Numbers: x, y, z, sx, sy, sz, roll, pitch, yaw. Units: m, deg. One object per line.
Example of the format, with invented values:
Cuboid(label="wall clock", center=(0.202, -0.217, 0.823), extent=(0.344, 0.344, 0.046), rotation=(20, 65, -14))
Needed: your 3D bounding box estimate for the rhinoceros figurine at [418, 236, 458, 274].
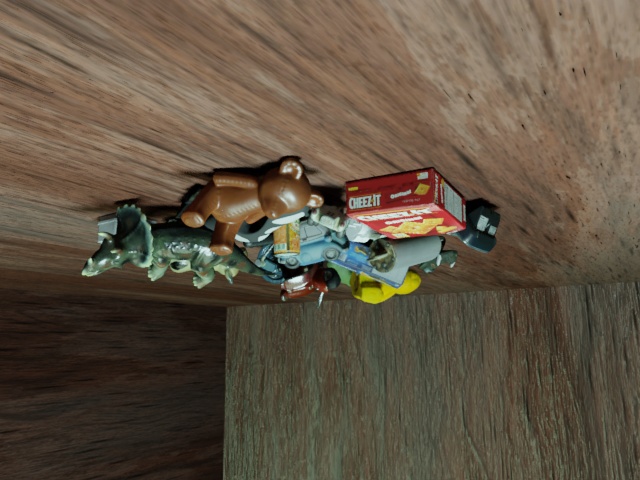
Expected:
Cuboid(label="rhinoceros figurine", center=(0.261, 0.029, 1.367), extent=(0.073, 0.112, 0.190), rotation=(12, 171, -41))

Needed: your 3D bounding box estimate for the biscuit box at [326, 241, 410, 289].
Cuboid(label="biscuit box", center=(0.106, 0.050, 1.272), extent=(0.203, 0.059, 0.062), rotation=(22, 169, 4))

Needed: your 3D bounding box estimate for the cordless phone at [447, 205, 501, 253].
Cuboid(label="cordless phone", center=(0.277, -0.036, 1.154), extent=(0.184, 0.088, 0.146), rotation=(15, -179, 39))

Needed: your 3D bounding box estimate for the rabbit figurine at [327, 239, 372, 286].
Cuboid(label="rabbit figurine", center=(0.110, 0.036, 1.471), extent=(0.170, 0.121, 0.159), rotation=(-25, 153, 20))

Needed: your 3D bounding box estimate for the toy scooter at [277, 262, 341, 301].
Cuboid(label="toy scooter", center=(-0.046, 0.077, 1.232), extent=(0.135, 0.184, 0.075), rotation=(-29, 128, -11))

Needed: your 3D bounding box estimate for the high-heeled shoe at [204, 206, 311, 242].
Cuboid(label="high-heeled shoe", center=(-0.129, -0.055, 1.005), extent=(0.249, 0.086, 0.145), rotation=(-8, 164, 14))

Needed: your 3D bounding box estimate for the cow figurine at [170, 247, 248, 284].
Cuboid(label="cow figurine", center=(-0.277, 0.043, 1.327), extent=(0.195, 0.127, 0.085), rotation=(-4, -158, -6))

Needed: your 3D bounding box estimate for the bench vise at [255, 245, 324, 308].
Cuboid(label="bench vise", center=(-0.090, 0.073, 1.443), extent=(0.224, 0.128, 0.240), rotation=(32, -172, 22))

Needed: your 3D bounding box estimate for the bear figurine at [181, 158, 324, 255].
Cuboid(label="bear figurine", center=(-0.104, -0.056, 0.878), extent=(0.196, 0.132, 0.120), rotation=(0, 143, 30))

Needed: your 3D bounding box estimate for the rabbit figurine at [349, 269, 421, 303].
Cuboid(label="rabbit figurine", center=(0.170, 0.114, 1.388), extent=(0.173, 0.122, 0.162), rotation=(-2, 159, -10))

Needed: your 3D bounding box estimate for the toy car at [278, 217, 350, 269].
Cuboid(label="toy car", center=(-0.021, -0.008, 1.171), extent=(0.162, 0.102, 0.109), rotation=(-13, -157, 4))

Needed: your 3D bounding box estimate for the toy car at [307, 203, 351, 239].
Cuboid(label="toy car", center=(0.021, -0.041, 1.033), extent=(0.073, 0.056, 0.201), rotation=(24, -178, 3))

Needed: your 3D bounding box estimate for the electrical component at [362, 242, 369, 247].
Cuboid(label="electrical component", center=(0.092, 0.004, 1.350), extent=(0.045, 0.078, 0.102), rotation=(-27, 171, 5))

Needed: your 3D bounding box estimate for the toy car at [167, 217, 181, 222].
Cuboid(label="toy car", center=(-0.256, -0.023, 1.226), extent=(0.202, 0.053, 0.089), rotation=(-3, 172, 5))

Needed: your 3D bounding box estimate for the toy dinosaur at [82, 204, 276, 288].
Cuboid(label="toy dinosaur", center=(-0.271, 0.015, 1.119), extent=(0.405, 0.131, 0.192), rotation=(2, 160, -18))

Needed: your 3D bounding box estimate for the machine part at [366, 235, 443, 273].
Cuboid(label="machine part", center=(0.189, 0.022, 1.186), extent=(0.243, 0.079, 0.079), rotation=(-12, 180, -43))

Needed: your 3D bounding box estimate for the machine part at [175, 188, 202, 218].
Cuboid(label="machine part", center=(-0.228, -0.070, 1.024), extent=(0.084, 0.039, 0.139), rotation=(1, 168, -36))

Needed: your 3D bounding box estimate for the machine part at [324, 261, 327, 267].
Cuboid(label="machine part", center=(-0.021, 0.077, 1.656), extent=(0.201, 0.087, 0.201), rotation=(1, 167, -6))
